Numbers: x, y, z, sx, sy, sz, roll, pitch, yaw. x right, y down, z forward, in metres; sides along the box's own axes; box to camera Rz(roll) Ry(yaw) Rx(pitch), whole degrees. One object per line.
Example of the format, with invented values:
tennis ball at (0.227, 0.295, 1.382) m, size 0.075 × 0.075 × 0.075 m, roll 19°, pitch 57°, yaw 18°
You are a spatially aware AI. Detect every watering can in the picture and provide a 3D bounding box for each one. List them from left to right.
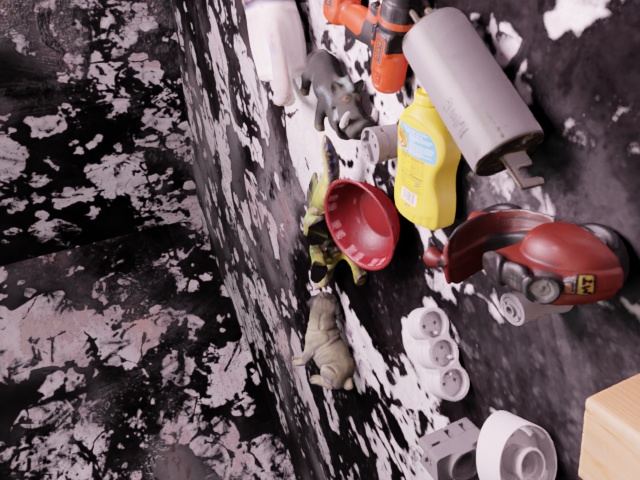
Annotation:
watering can at (-0.077, -0.355, 0.949) m, size 0.353 × 0.104 × 0.221 m, roll -98°, pitch -3°, yaw -71°

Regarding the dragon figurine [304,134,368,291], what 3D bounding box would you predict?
dragon figurine at (0.003, -0.052, 1.034) m, size 0.247 × 0.122 × 0.402 m, roll -120°, pitch 24°, yaw -57°
